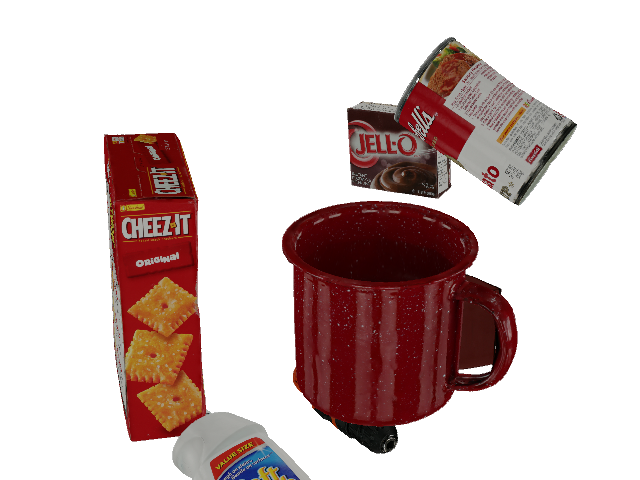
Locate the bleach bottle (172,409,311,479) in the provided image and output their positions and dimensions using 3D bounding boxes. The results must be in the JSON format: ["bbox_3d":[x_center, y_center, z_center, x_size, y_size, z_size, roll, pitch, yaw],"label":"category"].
[{"bbox_3d":[-0.053,0.204,0.807,0.102,0.068,0.251,-18,33,-25],"label":"bleach bottle"}]

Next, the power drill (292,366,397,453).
[{"bbox_3d":[0.051,0.133,1.248,0.057,0.188,0.185,13,13,-41],"label":"power drill"}]

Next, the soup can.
[{"bbox_3d":[0.110,-0.079,0.711,0.102,0.068,0.068,37,8,10],"label":"soup can"}]

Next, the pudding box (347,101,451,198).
[{"bbox_3d":[0.085,-0.100,1.160,0.114,0.090,0.039,10,28,30],"label":"pudding box"}]

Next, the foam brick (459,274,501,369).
[{"bbox_3d":[0.134,0.078,1.020,0.051,0.078,0.053,-8,18,-31],"label":"foam brick"}]

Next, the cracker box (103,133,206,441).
[{"bbox_3d":[-0.140,0.034,0.902,0.072,0.214,0.164,-4,24,-13],"label":"cracker box"}]

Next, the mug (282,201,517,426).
[{"bbox_3d":[0.039,0.038,0.516,0.117,0.081,0.093,13,29,25],"label":"mug"}]
